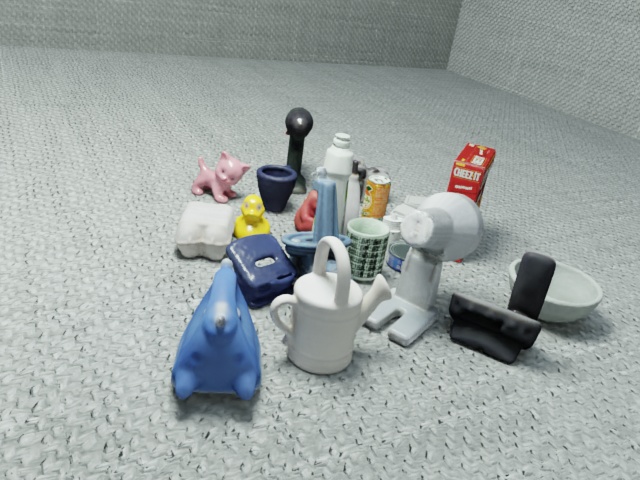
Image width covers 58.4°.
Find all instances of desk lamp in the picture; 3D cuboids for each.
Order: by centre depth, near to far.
[{"bbox_3d":[0.174,0.034,0.951,0.117,0.213,0.204,24,30,28],"label":"desk lamp"}]

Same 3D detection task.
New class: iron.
[{"bbox_3d":[-0.137,0.102,0.799,0.119,0.141,0.258,4,27,-9],"label":"iron"}]

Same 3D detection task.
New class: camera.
[{"bbox_3d":[0.096,-0.164,1.448,0.143,0.101,0.136,3,27,-12],"label":"camera"}]

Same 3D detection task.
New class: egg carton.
[{"bbox_3d":[-0.218,-0.022,1.100,0.107,0.069,0.150,6,27,-6],"label":"egg carton"}]

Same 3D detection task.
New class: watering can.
[{"bbox_3d":[0.017,0.084,0.823,0.173,0.194,0.100,-16,35,-40],"label":"watering can"}]

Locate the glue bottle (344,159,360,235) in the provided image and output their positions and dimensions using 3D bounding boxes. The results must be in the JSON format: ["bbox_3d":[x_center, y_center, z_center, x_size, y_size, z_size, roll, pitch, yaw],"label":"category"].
[{"bbox_3d":[0.061,-0.086,1.200,0.037,0.173,0.078,1,27,-15],"label":"glue bottle"}]

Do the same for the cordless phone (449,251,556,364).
[{"bbox_3d":[0.289,0.087,0.913,0.147,0.185,0.094,18,28,19],"label":"cordless phone"}]

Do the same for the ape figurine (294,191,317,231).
[{"bbox_3d":[-0.015,-0.060,1.214,0.076,0.092,0.078,23,30,26],"label":"ape figurine"}]

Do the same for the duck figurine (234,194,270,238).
[{"bbox_3d":[-0.138,-0.052,1.168,0.077,0.086,0.104,6,26,-5],"label":"duck figurine"}]

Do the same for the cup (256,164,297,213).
[{"bbox_3d":[-0.097,-0.117,1.300,0.091,0.095,0.118,16,27,14],"label":"cup"}]

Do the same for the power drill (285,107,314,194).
[{"bbox_3d":[-0.057,-0.226,1.401,0.075,0.208,0.229,6,27,-6],"label":"power drill"}]

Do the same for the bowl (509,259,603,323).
[{"bbox_3d":[0.420,0.102,1.048,0.167,0.075,0.167,7,26,-3],"label":"bowl"}]

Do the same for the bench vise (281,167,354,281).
[{"bbox_3d":[0.018,0.001,0.959,0.122,0.220,0.206,-13,34,-36],"label":"bench vise"}]

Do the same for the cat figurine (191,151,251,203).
[{"bbox_3d":[-0.226,-0.153,1.305,0.127,0.118,0.067,18,28,17],"label":"cat figurine"}]

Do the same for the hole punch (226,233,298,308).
[{"bbox_3d":[-0.097,0.049,0.974,0.109,0.091,0.100,-18,37,-42],"label":"hole punch"}]
